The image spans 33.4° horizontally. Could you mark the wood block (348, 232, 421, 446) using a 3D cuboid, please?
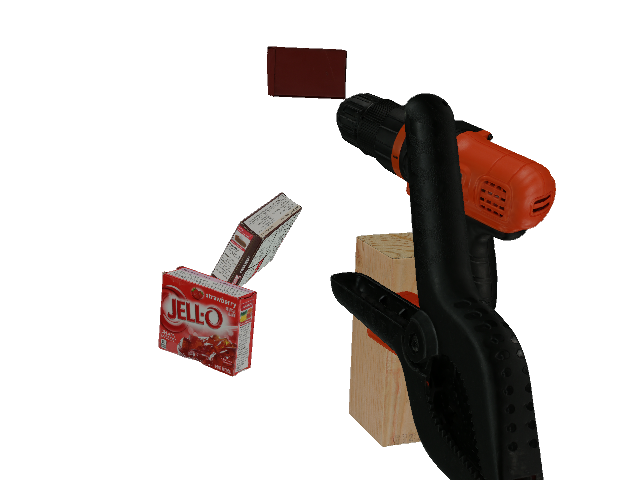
[{"bbox_3d":[0.091,0.102,1.138,0.090,0.206,0.091,-4,17,-21],"label":"wood block"}]

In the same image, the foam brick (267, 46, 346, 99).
[{"bbox_3d":[-0.015,-0.175,1.116,0.078,0.051,0.053,1,11,-10],"label":"foam brick"}]

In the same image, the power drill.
[{"bbox_3d":[0.077,-0.001,0.769,0.057,0.188,0.185,-23,39,-34],"label":"power drill"}]

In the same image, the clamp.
[{"bbox_3d":[0.064,0.040,0.543,0.036,0.165,0.210,-5,46,-22],"label":"clamp"}]

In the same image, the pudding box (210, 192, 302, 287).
[{"bbox_3d":[-0.076,0.001,1.290,0.039,0.090,0.113,35,31,7],"label":"pudding box"}]

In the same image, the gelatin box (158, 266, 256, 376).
[{"bbox_3d":[-0.101,0.070,0.938,0.089,0.073,0.030,17,21,30],"label":"gelatin box"}]
